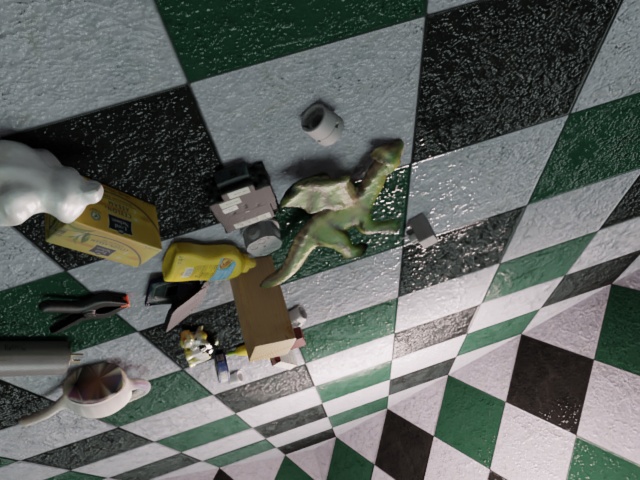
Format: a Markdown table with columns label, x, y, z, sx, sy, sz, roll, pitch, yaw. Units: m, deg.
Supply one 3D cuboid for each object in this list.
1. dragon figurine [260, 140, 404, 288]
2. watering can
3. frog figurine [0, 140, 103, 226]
| label | x | y | z | sx | sy | sz | roll | pitch | yaw |
| --- | --- | --- | --- | --- | --- | --- | --- | --- | --- |
| dragon figurine | 0.003 | -0.050 | 0.996 | 0.409 | 0.125 | 0.238 | -34 | 141 | 5 |
| watering can | -0.640 | 0.427 | 1.388 | 0.349 | 0.106 | 0.219 | -10 | 148 | -20 |
| frog figurine | -0.381 | -0.072 | 0.684 | 0.159 | 0.140 | 0.120 | -1 | 120 | 3 |
